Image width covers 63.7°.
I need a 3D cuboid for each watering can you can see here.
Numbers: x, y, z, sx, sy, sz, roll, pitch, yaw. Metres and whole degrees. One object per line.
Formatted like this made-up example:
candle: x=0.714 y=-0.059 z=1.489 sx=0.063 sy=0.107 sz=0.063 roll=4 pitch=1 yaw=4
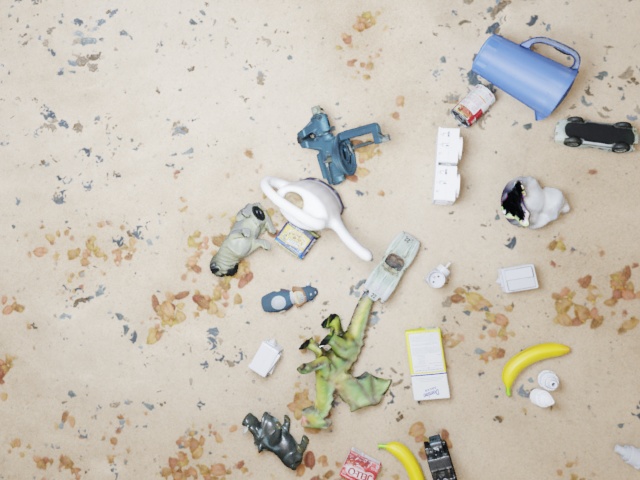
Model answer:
watering can: x=0.004 y=-0.067 z=1.331 sx=0.349 sy=0.227 sz=0.102 roll=34 pitch=112 yaw=9

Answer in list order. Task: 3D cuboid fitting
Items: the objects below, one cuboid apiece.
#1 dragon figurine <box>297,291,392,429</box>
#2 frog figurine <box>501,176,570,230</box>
dragon figurine: x=0.086 y=0.324 z=1.353 sx=0.413 sy=0.122 sz=0.241 roll=-43 pitch=98 yaw=-11
frog figurine: x=0.548 y=-0.098 z=1.317 sx=0.160 sy=0.121 sz=0.139 roll=-9 pitch=73 yaw=-27
